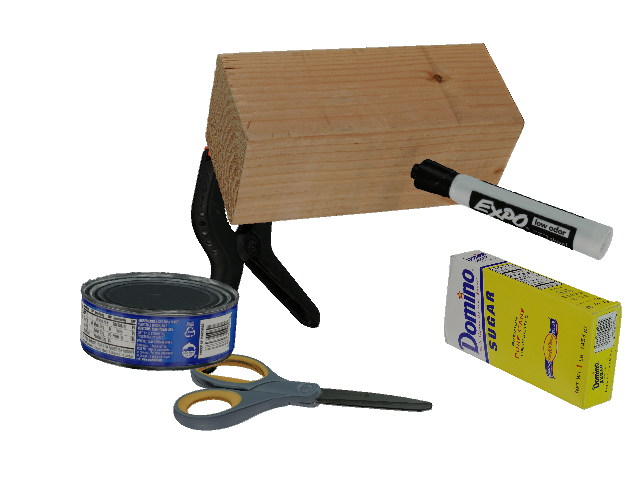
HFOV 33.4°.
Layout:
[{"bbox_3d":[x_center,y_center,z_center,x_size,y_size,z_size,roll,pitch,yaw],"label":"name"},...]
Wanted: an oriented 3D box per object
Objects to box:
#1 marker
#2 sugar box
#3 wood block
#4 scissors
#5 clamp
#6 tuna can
[{"bbox_3d":[0.104,-0.020,0.599,0.121,0.020,0.020,24,12,28],"label":"marker"},{"bbox_3d":[0.188,0.077,0.977,0.048,0.093,0.176,-11,21,-38],"label":"sugar box"},{"bbox_3d":[0.029,-0.080,0.781,0.205,0.091,0.090,-5,-37,-18],"label":"wood block"},{"bbox_3d":[-0.026,0.126,0.807,0.202,0.016,0.096,11,33,32],"label":"scissors"},{"bbox_3d":[-0.069,0.010,1.021,0.036,0.210,0.164,-8,0,40],"label":"clamp"},{"bbox_3d":[-0.088,0.043,0.585,0.086,0.034,0.086,4,11,-1],"label":"tuna can"}]
